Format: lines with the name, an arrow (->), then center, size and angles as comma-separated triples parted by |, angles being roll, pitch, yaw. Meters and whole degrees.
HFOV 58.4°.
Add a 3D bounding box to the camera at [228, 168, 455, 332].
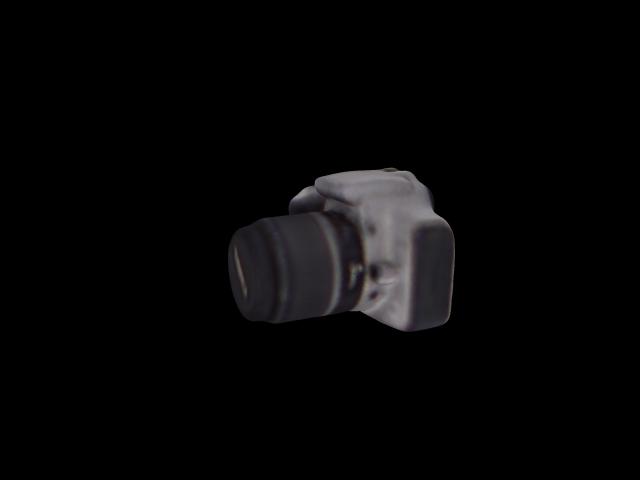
camera -> 0.004, 0.001, 0.400 | 0.137, 0.101, 0.142 | -7, 15, -26
